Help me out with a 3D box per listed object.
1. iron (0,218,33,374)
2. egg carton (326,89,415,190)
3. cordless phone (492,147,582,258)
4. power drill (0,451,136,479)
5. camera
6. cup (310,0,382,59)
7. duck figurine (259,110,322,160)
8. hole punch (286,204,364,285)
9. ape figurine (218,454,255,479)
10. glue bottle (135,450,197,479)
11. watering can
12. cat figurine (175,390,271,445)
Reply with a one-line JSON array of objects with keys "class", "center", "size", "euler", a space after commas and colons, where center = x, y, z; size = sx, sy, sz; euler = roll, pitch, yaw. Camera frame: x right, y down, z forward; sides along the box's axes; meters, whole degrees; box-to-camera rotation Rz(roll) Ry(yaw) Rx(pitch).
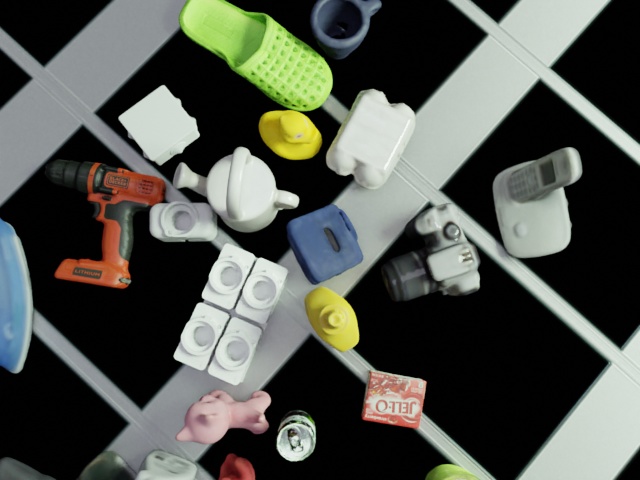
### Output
[{"class": "iron", "center": [-0.499, 0.073, 0.821], "size": [0.118, 0.141, 0.258], "euler": [-20, 84, -4]}, {"class": "egg carton", "center": [0.082, -0.159, 0.905], "size": [0.107, 0.069, 0.150], "euler": [27, 83, 2]}, {"class": "cordless phone", "center": [0.331, -0.053, 0.843], "size": [0.094, 0.185, 0.147], "euler": [-11, 83, -3]}, {"class": "power drill", "center": [-0.311, 0.355, 0.759], "size": [0.229, 0.208, 0.076], "euler": [43, 84, 3]}, {"class": "camera", "center": [0.161, 0.029, 0.869], "size": [0.137, 0.101, 0.143], "euler": [-19, 84, -4]}, {"class": "cup", "center": [0.040, -0.337, 0.912], "size": [0.118, 0.095, 0.091], "euler": [-29, 85, -5]}, {"class": "duck figurine", "center": [-0.047, -0.173, 0.894], "size": [0.104, 0.086, 0.077], "euler": [24, 83, 1]}, {"class": "hole punch", "center": [0.008, 0.003, 0.872], "size": [0.101, 0.091, 0.108], "euler": [-28, 85, -5]}, {"class": "ape figurine", "center": [-0.129, 0.359, 0.824], "size": [0.078, 0.092, 0.076], "euler": [-30, 85, -5]}, {"class": "glue bottle", "center": [-0.221, 0.334, 0.783], "size": [0.078, 0.173, 0.037], "euler": [23, 83, 1]}, {"class": "watering can", "center": [-0.121, -0.072, 0.825], "size": [0.173, 0.194, 0.101], "euler": [-11, 83, -3]}, {"class": "cat figurine", "center": [-0.137, 0.257, 0.823], "size": [0.128, 0.117, 0.067], "euler": [-1, 83, -2]}]
